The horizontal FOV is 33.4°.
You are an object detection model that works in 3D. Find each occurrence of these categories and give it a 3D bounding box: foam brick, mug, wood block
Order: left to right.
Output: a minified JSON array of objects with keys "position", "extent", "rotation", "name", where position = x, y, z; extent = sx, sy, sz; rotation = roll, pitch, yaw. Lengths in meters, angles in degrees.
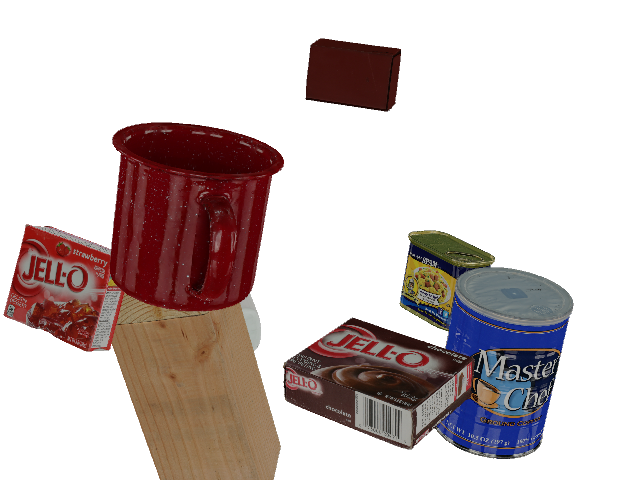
[{"position":[-0.067,-0.008,0.578],"extent":[0.093,0.081,0.117],"rotation":[1,22,-24],"name":"mug"},{"position":[-0.105,0.130,0.925],"extent":[0.090,0.206,0.090],"rotation":[-7,28,12],"name":"wood block"},{"position":[0.030,-0.151,0.968],"extent":[0.078,0.051,0.053],"rotation":[10,18,10],"name":"foam brick"}]

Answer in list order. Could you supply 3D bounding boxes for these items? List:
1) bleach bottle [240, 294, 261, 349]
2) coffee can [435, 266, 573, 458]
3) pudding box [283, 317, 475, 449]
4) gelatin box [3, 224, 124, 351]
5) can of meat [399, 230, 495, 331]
[{"position":[-0.141,0.026,1.108],"extent":[0.102,0.068,0.251],"rotation":[-13,38,-15],"name":"bleach bottle"},{"position":[0.161,0.108,0.957],"extent":[0.103,0.140,0.103],"rotation":[6,23,-3],"name":"coffee can"},{"position":[0.043,0.102,0.784],"extent":[0.114,0.039,0.089],"rotation":[18,30,32],"name":"pudding box"},{"position":[-0.189,0.034,0.795],"extent":[0.089,0.073,0.030],"rotation":[19,6,27],"name":"gelatin box"},{"position":[0.136,0.045,1.167],"extent":[0.057,0.084,0.102],"rotation":[-5,22,-36],"name":"can of meat"}]
